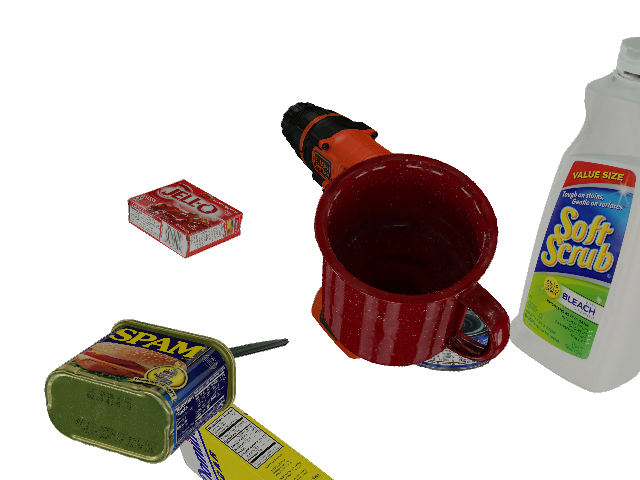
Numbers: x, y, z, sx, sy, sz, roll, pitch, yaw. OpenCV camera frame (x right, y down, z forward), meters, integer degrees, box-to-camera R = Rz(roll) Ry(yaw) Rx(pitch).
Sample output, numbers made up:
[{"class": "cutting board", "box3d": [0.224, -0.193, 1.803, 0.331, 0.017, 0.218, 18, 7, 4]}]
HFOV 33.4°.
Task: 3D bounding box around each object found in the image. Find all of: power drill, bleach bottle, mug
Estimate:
[{"class": "power drill", "box3d": [0.018, -0.011, 0.882, 0.057, 0.188, 0.185, -15, 27, -16]}, {"class": "bleach bottle", "box3d": [0.197, -0.020, 0.746, 0.067, 0.251, 0.103, -20, 37, -32]}, {"class": "mug", "box3d": [0.051, 0.021, 0.566, 0.117, 0.093, 0.081, 36, -28, 21]}]

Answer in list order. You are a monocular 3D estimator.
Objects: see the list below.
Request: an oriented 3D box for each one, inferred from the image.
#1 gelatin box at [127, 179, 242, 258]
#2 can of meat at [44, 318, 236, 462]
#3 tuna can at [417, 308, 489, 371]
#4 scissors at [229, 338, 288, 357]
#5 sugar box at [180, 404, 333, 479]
[{"class": "gelatin box", "box3d": [-0.132, -0.023, 1.040, 0.089, 0.030, 0.073, 30, 37, 33]}, {"class": "can of meat", "box3d": [-0.121, 0.100, 0.717, 0.102, 0.057, 0.083, 11, 22, 22]}, {"class": "tuna can", "box3d": [0.118, 0.090, 0.997, 0.086, 0.034, 0.086, 0, 16, 0]}, {"class": "scissors", "box3d": [-0.117, 0.137, 1.162, 0.201, 0.016, 0.096, -1, 27, -20]}, {"class": "sugar box", "box3d": [-0.054, 0.199, 0.906, 0.176, 0.093, 0.048, 27, 52, 34]}]
